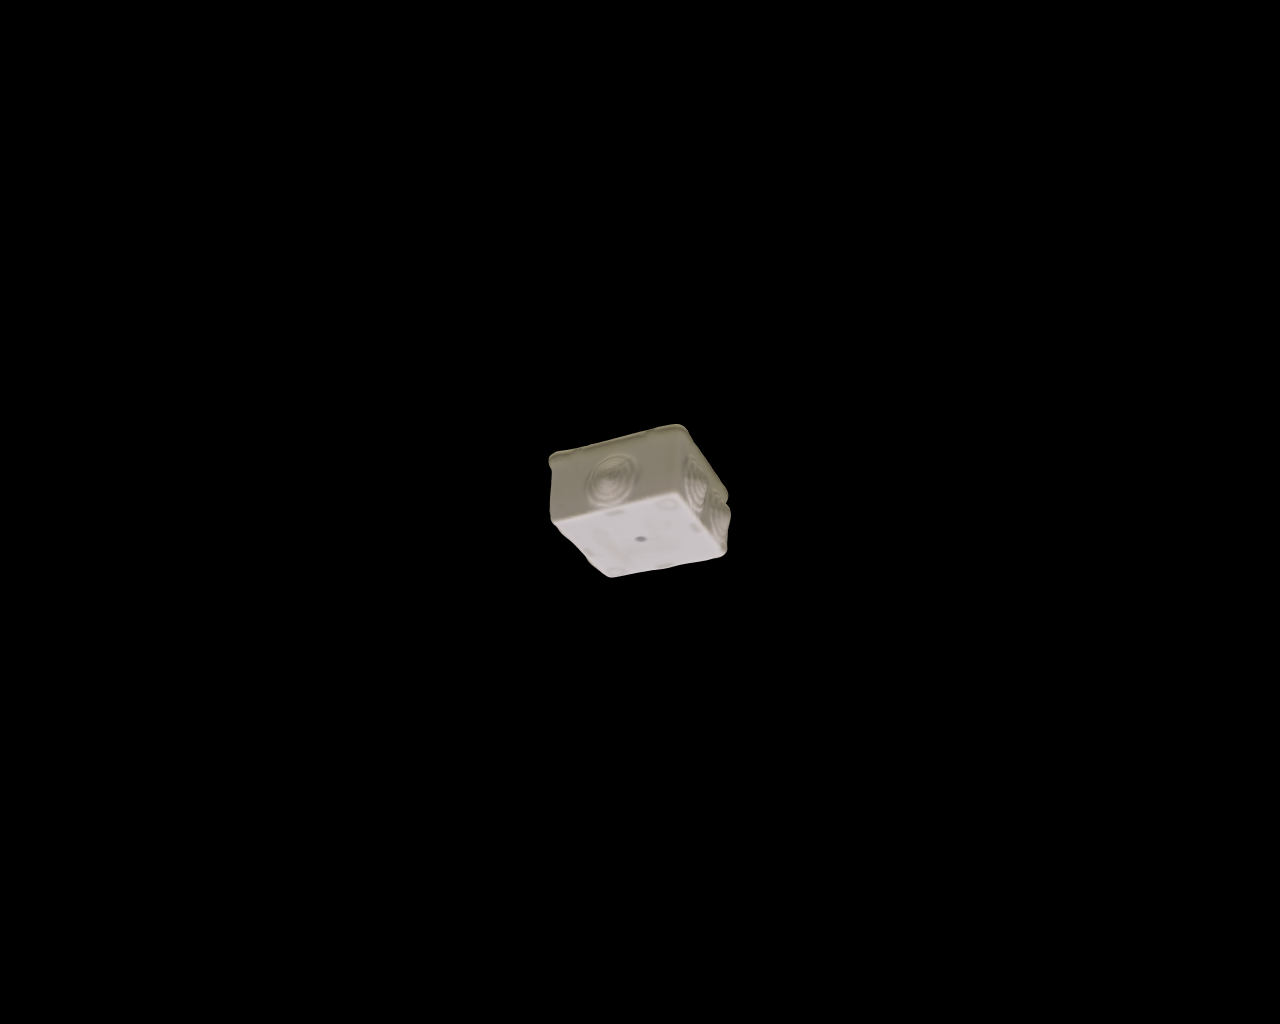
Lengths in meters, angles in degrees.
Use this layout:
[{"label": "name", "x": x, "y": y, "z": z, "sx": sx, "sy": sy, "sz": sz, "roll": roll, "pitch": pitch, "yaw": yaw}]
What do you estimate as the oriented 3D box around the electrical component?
[{"label": "electrical component", "x": 0.001, "y": -0.003, "z": 0.650, "sx": 0.100, "sy": 0.048, "sz": 0.099, "roll": -12, "pitch": -33, "yaw": 19}]
